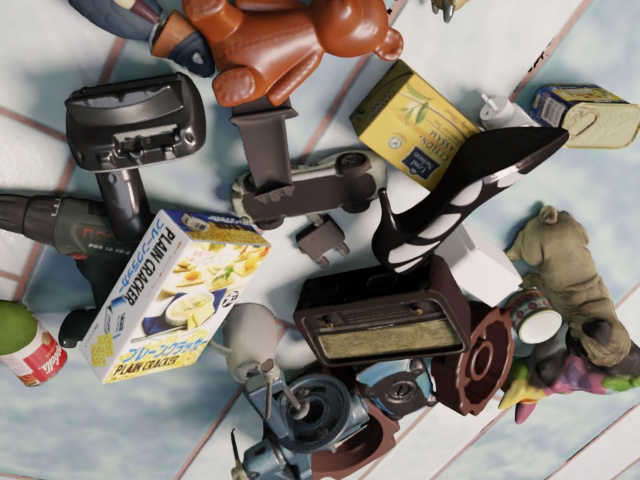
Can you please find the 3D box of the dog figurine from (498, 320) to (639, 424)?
[{"bbox_3d":[0.398,0.226,0.881,0.219,0.192,0.108,-49,125,4],"label":"dog figurine"}]

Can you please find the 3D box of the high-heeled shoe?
[{"bbox_3d":[0.176,-0.038,0.640,0.249,0.086,0.145,-17,131,10],"label":"high-heeled shoe"}]

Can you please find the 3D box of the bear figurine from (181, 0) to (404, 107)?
[{"bbox_3d":[-0.017,-0.210,0.543,0.196,0.132,0.120,-15,97,8],"label":"bear figurine"}]

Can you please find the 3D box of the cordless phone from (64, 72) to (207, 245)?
[{"bbox_3d":[-0.192,-0.083,0.601,0.147,0.089,0.184,-10,114,-3],"label":"cordless phone"}]

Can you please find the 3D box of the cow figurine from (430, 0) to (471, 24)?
[{"bbox_3d":[0.101,-0.301,0.527,0.195,0.086,0.127,17,120,-16],"label":"cow figurine"}]

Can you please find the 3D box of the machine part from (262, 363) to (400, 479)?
[{"bbox_3d":[0.017,0.312,0.922,0.201,0.087,0.200,-37,121,17],"label":"machine part"}]

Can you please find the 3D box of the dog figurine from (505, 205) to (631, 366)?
[{"bbox_3d":[0.360,0.061,0.749,0.121,0.191,0.172,-30,122,10],"label":"dog figurine"}]

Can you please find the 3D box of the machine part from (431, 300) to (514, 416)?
[{"bbox_3d":[0.239,0.182,0.840,0.179,0.056,0.179,-16,112,-43],"label":"machine part"}]

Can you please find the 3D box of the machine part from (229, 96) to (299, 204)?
[{"bbox_3d":[-0.061,-0.113,0.621,0.084,0.039,0.138,-7,87,-12],"label":"machine part"}]

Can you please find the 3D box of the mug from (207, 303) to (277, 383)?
[{"bbox_3d":[-0.111,0.151,0.778,0.109,0.107,0.080,21,116,-24],"label":"mug"}]

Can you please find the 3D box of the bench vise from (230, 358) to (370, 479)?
[{"bbox_3d":[-0.049,0.251,0.752,0.224,0.129,0.240,-21,130,4],"label":"bench vise"}]

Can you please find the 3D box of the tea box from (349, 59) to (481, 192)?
[{"bbox_3d":[0.132,-0.127,0.659,0.169,0.068,0.098,29,115,-27],"label":"tea box"}]

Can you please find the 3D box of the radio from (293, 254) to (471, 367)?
[{"bbox_3d":[0.085,0.104,0.759,0.230,0.073,0.131,-13,126,24],"label":"radio"}]

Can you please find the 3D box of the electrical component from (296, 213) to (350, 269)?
[{"bbox_3d":[-0.002,-0.002,0.746,0.063,0.021,0.094,-33,123,13],"label":"electrical component"}]

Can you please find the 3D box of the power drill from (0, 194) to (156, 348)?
[{"bbox_3d":[-0.305,0.039,0.695,0.232,0.086,0.207,3,115,-15],"label":"power drill"}]

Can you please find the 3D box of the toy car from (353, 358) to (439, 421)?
[{"bbox_3d":[0.121,0.209,0.859,0.109,0.103,0.161,-29,127,13],"label":"toy car"}]

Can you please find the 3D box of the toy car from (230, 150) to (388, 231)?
[{"bbox_3d":[-0.013,-0.065,0.684,0.202,0.056,0.073,-11,130,-1],"label":"toy car"}]

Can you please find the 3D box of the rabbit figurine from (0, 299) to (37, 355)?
[{"bbox_3d":[-0.413,0.071,0.632,0.121,0.159,0.170,-41,106,8],"label":"rabbit figurine"}]

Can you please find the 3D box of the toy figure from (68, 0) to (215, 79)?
[{"bbox_3d":[-0.173,-0.219,0.547,0.154,0.064,0.057,25,110,-23],"label":"toy figure"}]
